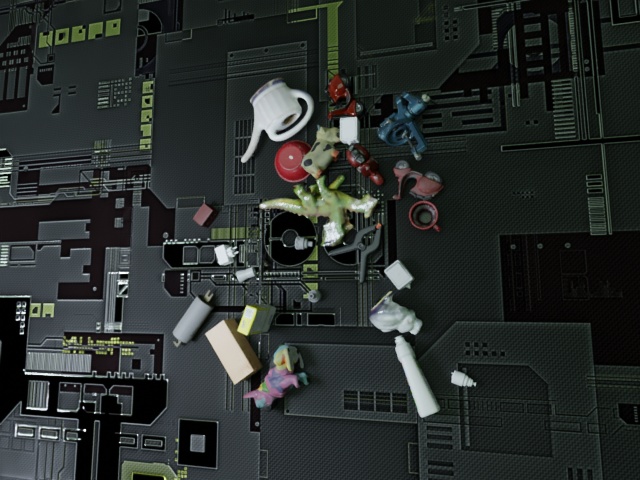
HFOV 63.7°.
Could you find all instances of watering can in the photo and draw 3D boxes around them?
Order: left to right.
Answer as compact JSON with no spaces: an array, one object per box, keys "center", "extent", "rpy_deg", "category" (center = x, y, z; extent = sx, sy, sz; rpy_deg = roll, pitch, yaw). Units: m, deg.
[{"center":[-0.189,-0.455,1.907],"extent":[0.346,0.103,0.227],"rpy_deg":[-32,74,10],"category":"watering can"}]

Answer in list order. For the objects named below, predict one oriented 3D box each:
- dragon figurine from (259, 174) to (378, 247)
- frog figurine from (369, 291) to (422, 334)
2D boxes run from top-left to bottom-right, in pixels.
[{"center":[0.005,-0.091,1.804],"extent":[0.408,0.122,0.244],"rpy_deg":[-21,85,14],"category":"dragon figurine"},{"center":[0.244,0.259,1.673],"extent":[0.160,0.124,0.135],"rpy_deg":[47,130,8],"category":"frog figurine"}]
